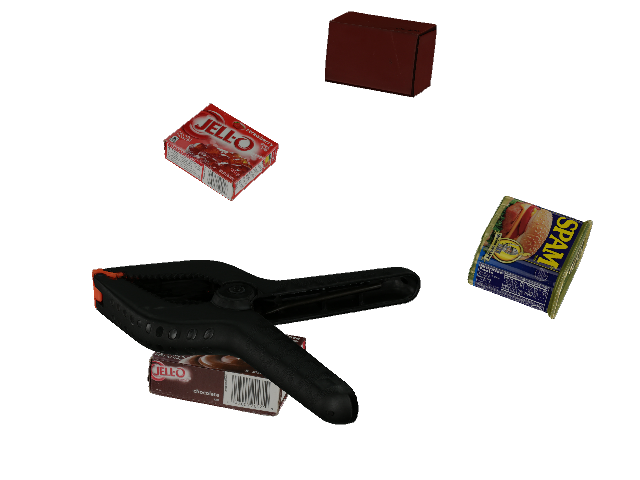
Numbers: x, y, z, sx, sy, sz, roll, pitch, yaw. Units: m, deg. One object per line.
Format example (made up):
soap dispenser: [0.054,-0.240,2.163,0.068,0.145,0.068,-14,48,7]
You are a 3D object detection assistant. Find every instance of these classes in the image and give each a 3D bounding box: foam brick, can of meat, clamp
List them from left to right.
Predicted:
clamp: [-0.044,0.043,0.681,0.210,0.036,0.164,12,27,22]
foam brick: [0.049,-0.152,0.866,0.078,0.051,0.052,13,24,19]
can of meat: [0.191,0.012,0.976,0.084,0.057,0.102,20,47,18]

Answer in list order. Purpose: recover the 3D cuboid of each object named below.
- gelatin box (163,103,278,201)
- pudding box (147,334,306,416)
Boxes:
gelatin box: [-0.099,-0.089,1.056,0.089,0.030,0.073,33,53,17]
pudding box: [-0.076,0.104,0.897,0.113,0.039,0.090,10,20,10]
